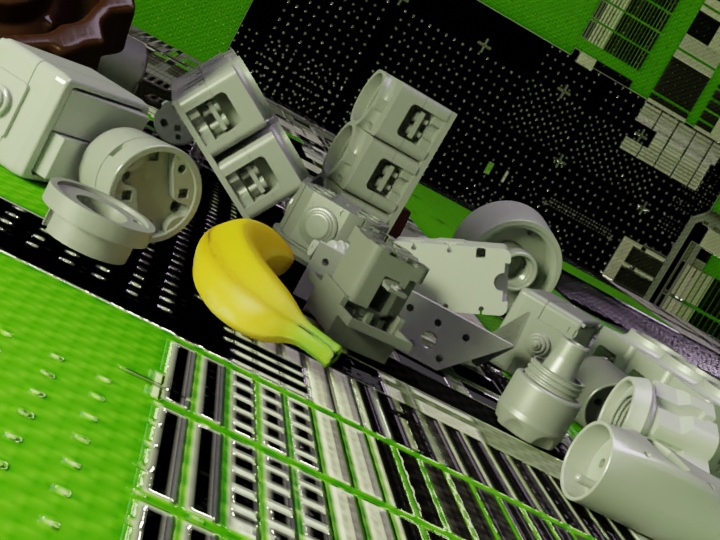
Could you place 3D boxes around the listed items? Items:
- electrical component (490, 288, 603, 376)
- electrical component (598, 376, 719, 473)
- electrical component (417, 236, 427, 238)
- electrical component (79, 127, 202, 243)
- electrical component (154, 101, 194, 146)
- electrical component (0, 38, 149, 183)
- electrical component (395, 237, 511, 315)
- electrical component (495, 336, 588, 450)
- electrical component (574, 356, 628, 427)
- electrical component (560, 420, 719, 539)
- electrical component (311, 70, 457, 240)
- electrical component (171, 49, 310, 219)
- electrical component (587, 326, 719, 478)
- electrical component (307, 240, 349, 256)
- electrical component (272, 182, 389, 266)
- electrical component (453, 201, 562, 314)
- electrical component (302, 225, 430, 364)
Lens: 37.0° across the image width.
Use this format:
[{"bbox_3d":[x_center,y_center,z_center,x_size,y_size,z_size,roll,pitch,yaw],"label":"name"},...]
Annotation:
[{"bbox_3d":[0.134,0.051,0.809,0.061,0.061,0.096,32,9,20],"label":"electrical component"},{"bbox_3d":[0.185,0.102,0.679,0.057,0.058,0.078,25,32,-3],"label":"electrical component"},{"bbox_3d":[0.057,-0.001,0.928,0.043,0.043,0.081,26,9,-20],"label":"electrical component"},{"bbox_3d":[-0.122,-0.048,0.592,0.055,0.055,0.047,21,8,-43],"label":"electrical component"},{"bbox_3d":[-0.168,-0.140,1.008,0.045,0.045,0.055,28,9,-7],"label":"electrical component"},{"bbox_3d":[-0.173,-0.084,0.608,0.061,0.061,0.096,32,9,20],"label":"electrical component"},{"bbox_3d":[0.067,0.003,0.813,0.089,0.050,0.056,4,7,6],"label":"electrical component"},{"bbox_3d":[0.109,0.069,0.622,0.043,0.062,0.043,28,9,-5],"label":"electrical component"},{"bbox_3d":[0.187,0.099,0.759,0.079,0.043,0.077,28,9,-4],"label":"electrical component"},{"bbox_3d":[0.144,0.108,0.569,0.077,0.043,0.079,27,9,-14],"label":"electrical component"},{"bbox_3d":[0.007,-0.089,0.918,0.062,0.150,0.089,27,9,-19],"label":"electrical component"},{"bbox_3d":[-0.100,-0.116,0.879,0.105,0.060,0.186,59,-1,-18],"label":"electrical component"},{"bbox_3d":[0.258,0.107,0.881,0.089,0.061,0.150,25,10,-27],"label":"electrical component"},{"bbox_3d":[0.000,0.000,0.746,0.078,0.040,0.040,25,9,-22],"label":"electrical component"},{"bbox_3d":[-0.022,-0.027,0.795,0.080,0.051,0.080,28,8,-5],"label":"electrical component"},{"bbox_3d":[0.148,-0.009,1.066,0.108,0.108,0.060,26,15,-18],"label":"electrical component"},{"bbox_3d":[0.005,0.012,0.616,0.042,0.063,0.081,26,9,-26],"label":"electrical component"}]
